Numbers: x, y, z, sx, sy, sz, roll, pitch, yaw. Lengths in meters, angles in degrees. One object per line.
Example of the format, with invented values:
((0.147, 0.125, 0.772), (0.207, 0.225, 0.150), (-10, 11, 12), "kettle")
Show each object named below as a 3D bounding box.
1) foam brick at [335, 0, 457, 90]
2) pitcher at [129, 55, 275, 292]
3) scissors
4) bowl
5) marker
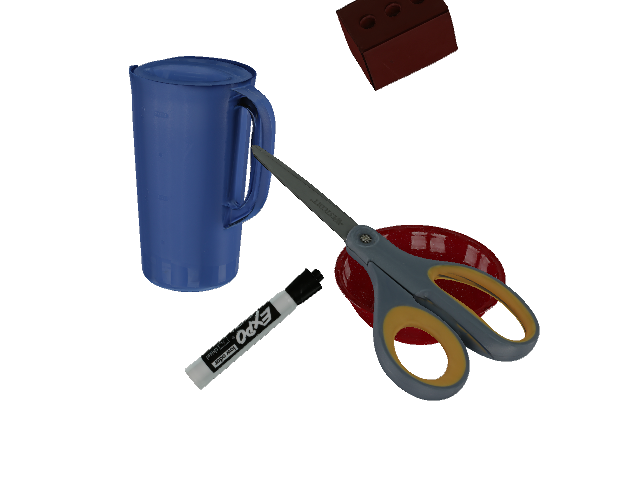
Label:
((0.062, -0.167, 0.848), (0.078, 0.053, 0.051), (-27, -34, 0), "foam brick")
((-0.131, -0.069, 1.148), (0.145, 0.243, 0.149), (-1, 22, -10), "pitcher")
((0.020, 0.018, 0.580), (0.202, 0.016, 0.096), (28, 52, 17), "scissors")
((0.093, 0.050, 1.022), (0.162, 0.055, 0.162), (0, 35, 0), "bowl")
((-0.046, 0.062, 0.775), (0.121, 0.020, 0.020), (-40, 5, -6), "marker")
